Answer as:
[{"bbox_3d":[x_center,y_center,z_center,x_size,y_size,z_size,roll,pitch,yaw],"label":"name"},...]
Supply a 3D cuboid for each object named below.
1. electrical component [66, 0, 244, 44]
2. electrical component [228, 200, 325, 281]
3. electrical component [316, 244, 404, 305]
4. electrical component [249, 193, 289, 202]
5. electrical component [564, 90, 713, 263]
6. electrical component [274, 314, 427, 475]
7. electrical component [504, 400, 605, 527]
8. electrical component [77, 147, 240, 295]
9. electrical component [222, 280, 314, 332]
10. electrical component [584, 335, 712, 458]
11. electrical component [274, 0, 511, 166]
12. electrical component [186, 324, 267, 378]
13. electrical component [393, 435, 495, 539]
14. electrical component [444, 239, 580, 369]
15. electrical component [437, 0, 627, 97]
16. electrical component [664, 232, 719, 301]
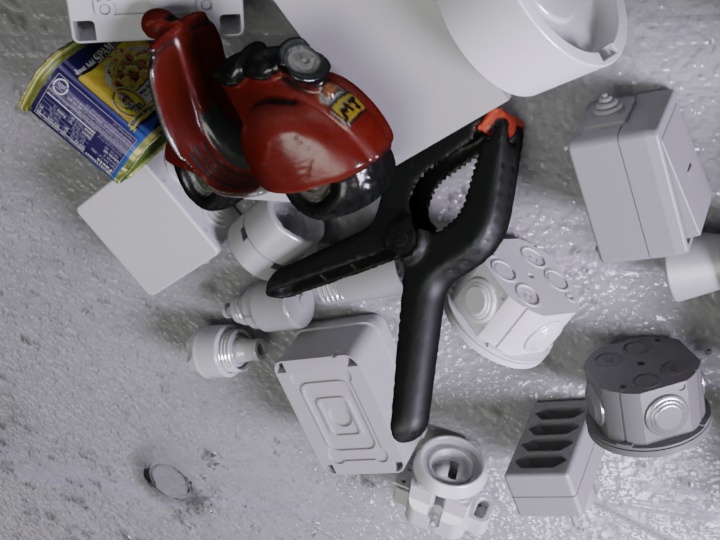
[{"bbox_3d":[-0.127,-0.199,0.654,0.109,0.056,0.108,-4,125,-7],"label":"electrical component"},{"bbox_3d":[-0.058,-0.027,0.769,0.055,0.055,0.047,44,127,-6],"label":"electrical component"},{"bbox_3d":[0.000,0.000,0.764,0.081,0.043,0.043,-9,117,32],"label":"electrical component"},{"bbox_3d":[-0.047,-0.095,0.718,0.100,0.048,0.099,6,124,24],"label":"electrical component"},{"bbox_3d":[0.163,-0.060,0.626,0.061,0.061,0.096,-7,118,31],"label":"electrical component"},{"bbox_3d":[-0.004,0.095,0.823,0.078,0.057,0.113,-9,117,31],"label":"electrical component"},{"bbox_3d":[0.146,0.147,0.764,0.047,0.083,0.075,-8,118,31],"label":"electrical component"},{"bbox_3d":[-0.148,-0.041,0.808,0.100,0.048,0.099,-29,106,38],"label":"electrical component"},{"bbox_3d":[-0.071,0.027,0.822,0.078,0.040,0.040,-8,118,32],"label":"electrical component"},{"bbox_3d":[0.186,0.082,0.702,0.080,0.080,0.051,0,116,27],"label":"electrical component"},{"bbox_3d":[0.020,-0.153,0.635,0.089,0.061,0.150,-27,107,38],"label":"electrical component"},{"bbox_3d":[-0.105,0.065,0.863,0.062,0.043,0.043,-5,119,28],"label":"electrical component"},{"bbox_3d":[0.067,0.166,0.836,0.078,0.058,0.057,19,131,14],"label":"electrical component"},{"bbox_3d":[0.099,0.021,0.705,0.080,0.080,0.051,34,125,2],"label":"electrical component"},{"bbox_3d":[0.087,-0.146,0.580,0.060,0.108,0.108,-25,108,44],"label":"electrical component"},{"bbox_3d":[0.216,-0.005,0.648,0.055,0.045,0.045,-6,119,30],"label":"electrical component"}]
